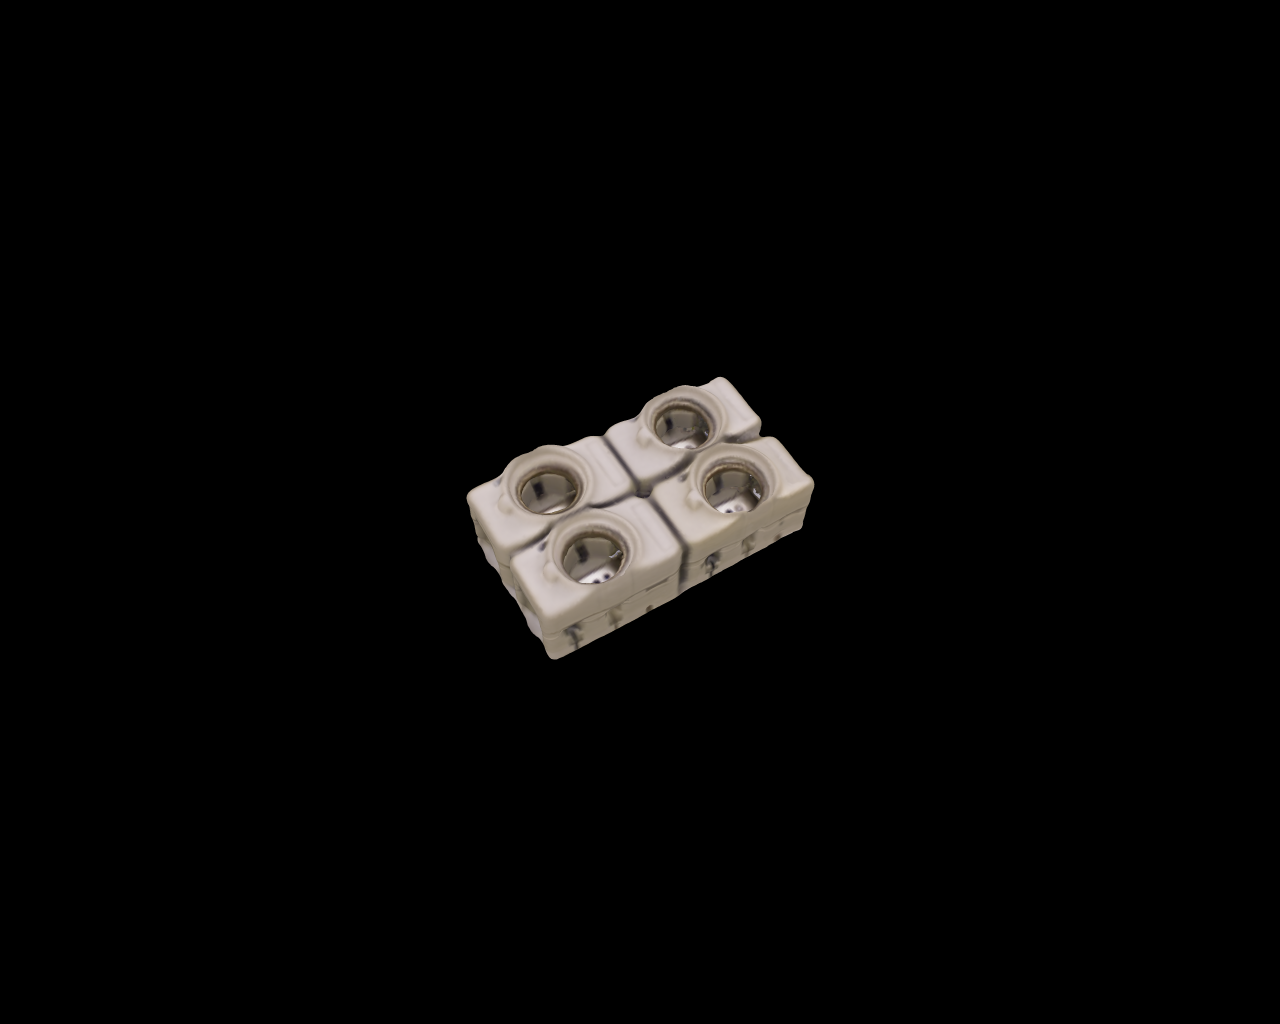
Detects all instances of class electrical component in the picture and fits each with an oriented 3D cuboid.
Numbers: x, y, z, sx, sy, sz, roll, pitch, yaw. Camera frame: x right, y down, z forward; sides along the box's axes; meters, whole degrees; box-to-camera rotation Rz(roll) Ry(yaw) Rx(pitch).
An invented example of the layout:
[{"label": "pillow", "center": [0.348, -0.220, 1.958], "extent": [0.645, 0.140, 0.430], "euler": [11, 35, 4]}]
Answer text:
[{"label": "electrical component", "center": [0.001, -0.003, 0.650], "extent": [0.186, 0.105, 0.060], "euler": [-26, -30, -16]}]
